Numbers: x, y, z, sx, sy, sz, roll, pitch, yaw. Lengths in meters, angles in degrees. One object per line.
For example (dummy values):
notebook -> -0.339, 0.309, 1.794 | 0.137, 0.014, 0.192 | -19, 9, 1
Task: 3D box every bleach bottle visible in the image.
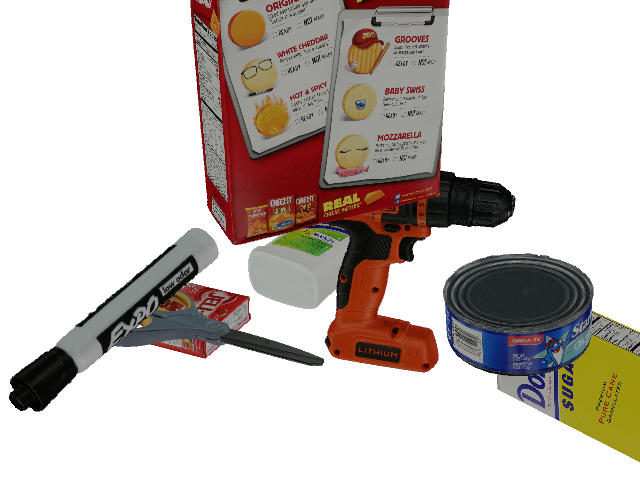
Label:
bleach bottle -> 0.022, -0.008, 1.326 | 0.103, 0.068, 0.250 | 17, 36, 28

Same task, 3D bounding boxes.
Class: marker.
marker -> -0.090, 0.034, 0.474 | 0.020, 0.020, 0.121 | 0, 33, 44

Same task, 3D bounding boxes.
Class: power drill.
power drill -> 0.078, 0.023, 0.977 | 0.184, 0.188, 0.057 | 8, 18, 15

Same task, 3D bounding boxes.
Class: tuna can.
tuna can -> 0.116, 0.043, 0.625 | 0.086, 0.034, 0.086 | -5, 28, 3

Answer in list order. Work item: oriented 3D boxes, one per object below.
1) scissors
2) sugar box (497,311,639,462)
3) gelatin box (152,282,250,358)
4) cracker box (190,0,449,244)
scissors -> -0.099, 0.074, 0.806 | 0.096, 0.016, 0.202 | -21, 29, -37
sugar box -> 0.230, 0.114, 0.859 | 0.176, 0.093, 0.048 | 23, 33, 30
gelatin box -> -0.122, 0.078, 1.061 | 0.073, 0.030, 0.089 | 12, 29, 25
cracker box -> 0.000, -0.119, 0.720 | 0.164, 0.214, 0.072 | -14, 33, -20
